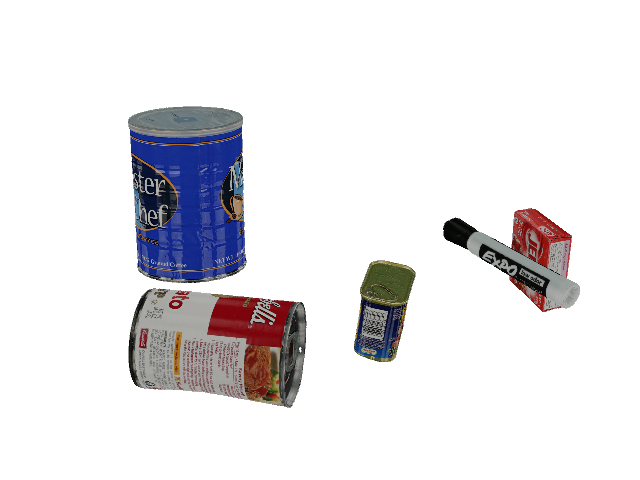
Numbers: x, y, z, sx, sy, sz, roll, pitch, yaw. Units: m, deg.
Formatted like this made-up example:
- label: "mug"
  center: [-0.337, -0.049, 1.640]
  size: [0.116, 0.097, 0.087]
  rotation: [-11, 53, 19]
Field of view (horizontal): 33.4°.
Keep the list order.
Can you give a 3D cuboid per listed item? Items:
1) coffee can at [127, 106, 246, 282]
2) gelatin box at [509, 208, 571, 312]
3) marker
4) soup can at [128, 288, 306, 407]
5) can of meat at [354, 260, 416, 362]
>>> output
- label: "coffee can"
  center: [-0.120, -0.044, 0.977]
  size: [0.103, 0.140, 0.103]
  rotation: [0, 18, 0]
- label: "gelatin box"
  center: [0.234, 0.020, 1.144]
  size: [0.030, 0.089, 0.073]
  rotation: [-11, 29, -17]
- label: "marker"
  center: [0.133, 0.013, 0.763]
  size: [0.020, 0.020, 0.121]
  rotation: [0, 24, -42]
- label: "soup can"
  center: [-0.065, 0.069, 0.693]
  size: [0.102, 0.068, 0.068]
  rotation: [5, 1, 10]
- label: "can of meat"
  center: [0.075, 0.085, 1.277]
  size: [0.057, 0.084, 0.102]
  rotation: [12, 26, 8]
